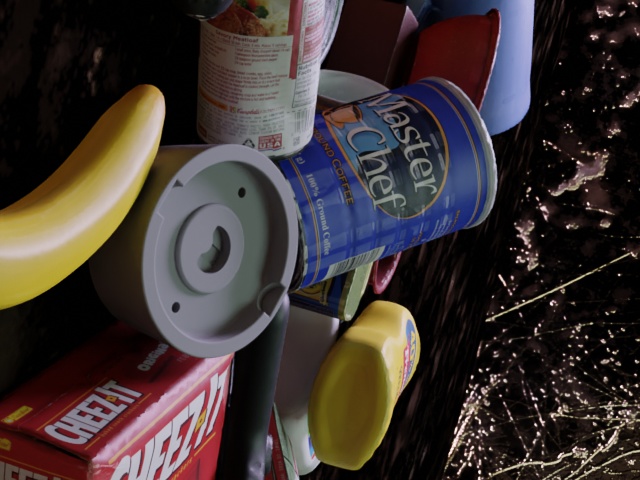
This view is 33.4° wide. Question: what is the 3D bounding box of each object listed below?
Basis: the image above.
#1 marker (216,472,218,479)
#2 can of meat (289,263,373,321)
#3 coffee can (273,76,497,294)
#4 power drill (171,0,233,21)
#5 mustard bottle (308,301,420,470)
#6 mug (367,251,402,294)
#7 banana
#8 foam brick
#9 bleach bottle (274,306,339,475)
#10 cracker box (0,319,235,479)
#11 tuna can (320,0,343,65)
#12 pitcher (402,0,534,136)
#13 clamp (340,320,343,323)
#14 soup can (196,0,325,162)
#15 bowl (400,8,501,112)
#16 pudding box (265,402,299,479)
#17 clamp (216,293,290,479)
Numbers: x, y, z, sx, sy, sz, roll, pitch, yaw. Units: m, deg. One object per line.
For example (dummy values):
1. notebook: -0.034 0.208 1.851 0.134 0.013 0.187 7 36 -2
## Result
1. marker: -0.079 0.189 0.819 0.020 0.020 0.121 -12 117 -73
2. can of meat: -0.005 0.001 0.765 0.057 0.084 0.102 14 92 -75
3. coffee can: 0.025 -0.036 0.674 0.140 0.103 0.103 -19 136 -23
4. power drill: -0.025 -0.218 0.514 0.187 0.057 0.184 -54 155 -52
5. mustard bottle: 0.041 0.098 0.820 0.191 0.058 0.096 -38 138 -74
6. mug: 0.026 -0.022 0.858 0.093 0.081 0.117 80 30 -59
7. banana: -0.113 -0.015 0.444 0.197 0.037 0.070 -42 145 -64
8. foam brick: 0.038 -0.146 0.835 0.053 0.051 0.078 25 82 -74
9. bleach bottle: -0.018 0.135 0.906 0.251 0.068 0.102 79 30 -64
10. cracker box: -0.113 0.163 0.562 0.164 0.072 0.214 -41 144 -65
11. tuna can: -0.013 -0.150 0.676 0.086 0.034 0.086 16 90 -75
12. pitcher: 0.127 -0.216 0.963 0.149 0.145 0.243 -93 179 -46
13. clamp: 0.038 -0.015 0.998 0.171 0.039 0.120 -65 169 -46
14. soup can: -0.033 -0.102 0.585 0.068 0.068 0.102 -54 156 -52
15. bowl: 0.092 -0.118 0.868 0.162 0.055 0.162 -164 -89 -86
16. pudding box: -0.036 0.176 0.765 0.113 0.039 0.090 77 0 -62
17. clamp: -0.046 0.124 0.653 0.165 0.036 0.210 121 -25 -77
